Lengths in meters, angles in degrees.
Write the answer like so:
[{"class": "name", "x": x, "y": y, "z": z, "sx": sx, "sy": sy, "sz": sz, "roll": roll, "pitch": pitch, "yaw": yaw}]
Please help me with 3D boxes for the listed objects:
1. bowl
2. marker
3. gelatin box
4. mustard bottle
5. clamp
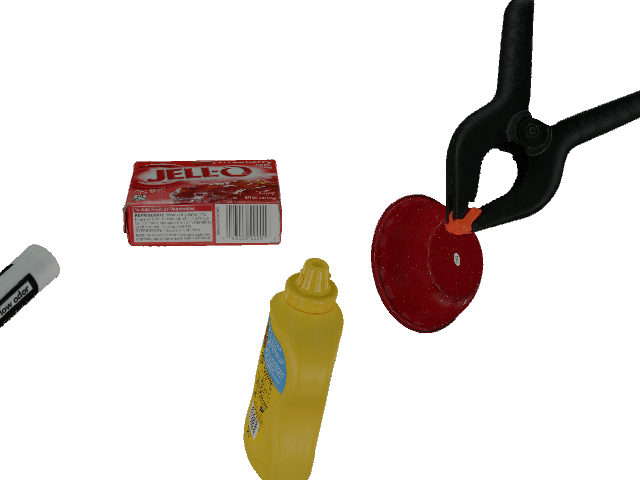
[{"class": "bowl", "x": 0.134, "y": 0.024, "z": 1.212, "sx": 0.161, "sy": 0.162, "sz": 0.055, "roll": 0, "pitch": -7, "yaw": -40}, {"class": "marker", "x": -0.158, "y": 0.044, "z": 0.457, "sx": 0.020, "sy": 0.020, "sz": 0.121, "roll": 0, "pitch": 36, "yaw": 38}, {"class": "gelatin box", "x": -0.068, "y": -0.024, "z": 0.629, "sx": 0.089, "sy": 0.030, "sz": 0.073, "roll": -1, "pitch": 23, "yaw": -4}, {"class": "mustard bottle", "x": -0.020, "y": 0.098, "z": 0.859, "sx": 0.058, "sy": 0.192, "sz": 0.096, "roll": 3, "pitch": 31, "yaw": -14}, {"class": "clamp", "x": 0.149, "y": -0.070, "z": 0.722, "sx": 0.120, "sy": 0.171, "sz": 0.039, "roll": 27, "pitch": -7, "yaw": 3}]
